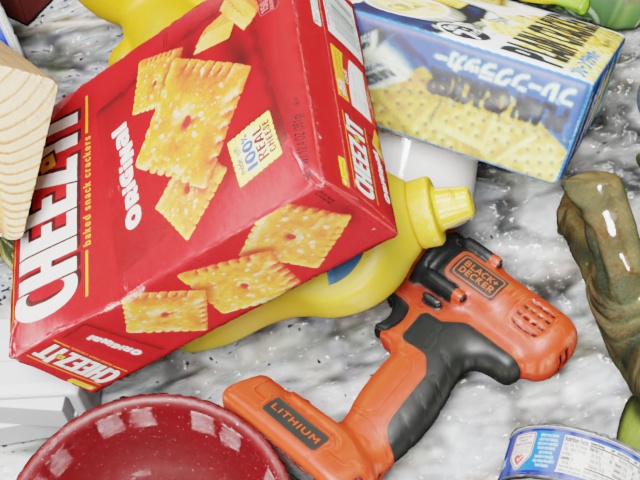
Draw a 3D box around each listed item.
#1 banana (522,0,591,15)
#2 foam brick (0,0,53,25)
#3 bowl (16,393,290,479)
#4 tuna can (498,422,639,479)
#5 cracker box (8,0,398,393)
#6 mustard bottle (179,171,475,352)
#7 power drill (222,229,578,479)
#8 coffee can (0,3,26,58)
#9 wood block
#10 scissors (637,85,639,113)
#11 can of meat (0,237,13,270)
[{"bbox_3d":[0.086,-0.190,0.724,0.197,0.037,0.070,6,19,-17],"label":"banana"},{"bbox_3d":[-0.250,-0.216,0.842,0.078,0.051,0.053,24,61,17],"label":"foam brick"},{"bbox_3d":[-0.091,0.168,0.586,0.162,0.055,0.162,-1,57,1],"label":"bowl"},{"bbox_3d":[0.141,0.135,0.582,0.086,0.086,0.033,17,61,13],"label":"tuna can"},{"bbox_3d":[-0.073,-0.035,0.576,0.214,0.072,0.164,-27,51,26],"label":"cracker box"},{"bbox_3d":[-0.004,0.001,0.625,0.192,0.058,0.096,-14,60,15],"label":"mustard bottle"},{"bbox_3d":[0.033,0.062,0.649,0.187,0.057,0.185,-41,57,-21],"label":"power drill"},{"bbox_3d":[-0.293,-0.132,0.759,0.140,0.103,0.103,-28,60,-15],"label":"coffee can"},{"bbox_3d":[-0.226,-0.076,0.629,0.090,0.091,0.206,11,11,-28],"label":"wood block"},{"bbox_3d":[0.238,-0.056,0.744,0.096,0.016,0.201,34,64,23],"label":"scissors"},{"bbox_3d":[-0.146,-0.001,0.697,0.102,0.057,0.083,29,60,18],"label":"can of meat"}]
